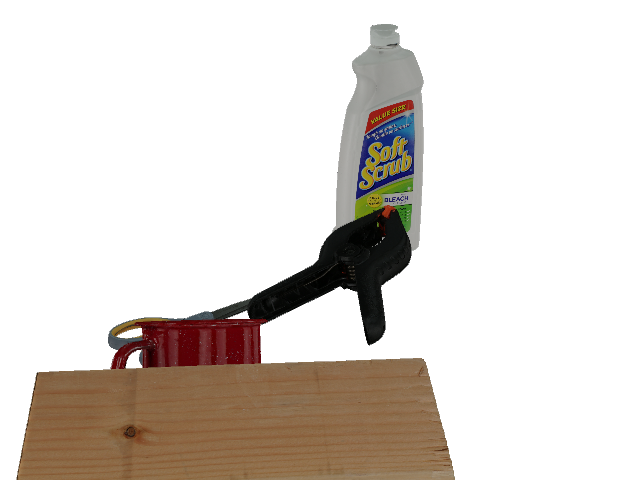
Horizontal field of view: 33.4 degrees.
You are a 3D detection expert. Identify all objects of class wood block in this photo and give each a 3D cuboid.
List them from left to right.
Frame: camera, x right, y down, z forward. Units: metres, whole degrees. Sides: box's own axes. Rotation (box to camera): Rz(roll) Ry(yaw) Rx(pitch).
[{"bbox_3d":[-0.043,0.124,0.556,0.206,0.090,0.091,-1,35,-5],"label":"wood block"}]

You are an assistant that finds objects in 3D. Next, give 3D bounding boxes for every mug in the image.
[{"bbox_3d":[-0.092,0.096,0.738,0.117,0.081,0.093,2,-5,-42],"label":"mug"}]

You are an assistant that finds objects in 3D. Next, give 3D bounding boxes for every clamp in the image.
[{"bbox_3d":[0.033,0.028,0.886,0.120,0.039,0.171,19,45,32],"label":"clamp"}]

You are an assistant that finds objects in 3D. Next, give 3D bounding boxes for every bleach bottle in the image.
[{"bbox_3d":[0.061,-0.108,1.165,0.102,0.251,0.068,-5,25,-8],"label":"bleach bottle"}]

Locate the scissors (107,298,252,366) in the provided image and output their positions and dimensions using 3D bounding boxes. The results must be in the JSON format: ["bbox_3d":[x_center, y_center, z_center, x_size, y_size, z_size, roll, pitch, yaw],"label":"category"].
[{"bbox_3d":[-0.124,0.097,1.139,0.201,0.016,0.096,-9,31,-25],"label":"scissors"}]
